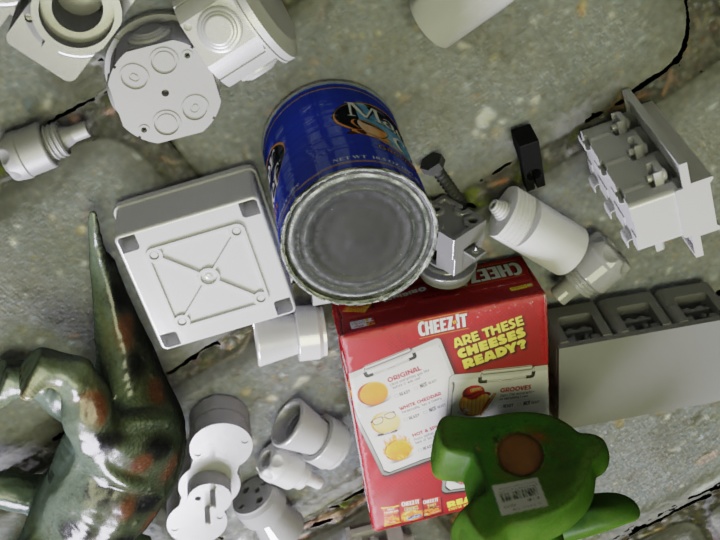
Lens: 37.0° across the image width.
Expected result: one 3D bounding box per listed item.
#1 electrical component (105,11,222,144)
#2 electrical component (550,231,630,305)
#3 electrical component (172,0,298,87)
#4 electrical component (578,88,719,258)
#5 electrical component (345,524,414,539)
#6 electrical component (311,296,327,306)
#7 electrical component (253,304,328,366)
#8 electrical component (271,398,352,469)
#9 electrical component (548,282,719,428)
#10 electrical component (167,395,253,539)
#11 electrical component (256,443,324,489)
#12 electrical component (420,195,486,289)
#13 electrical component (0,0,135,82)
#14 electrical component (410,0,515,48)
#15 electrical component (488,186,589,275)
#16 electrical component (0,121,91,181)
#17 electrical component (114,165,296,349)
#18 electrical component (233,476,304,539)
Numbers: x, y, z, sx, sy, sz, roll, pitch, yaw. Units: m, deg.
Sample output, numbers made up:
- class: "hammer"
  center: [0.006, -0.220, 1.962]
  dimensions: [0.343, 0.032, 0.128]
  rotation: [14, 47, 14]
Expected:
- class: "electrical component"
  center: [-0.131, -0.128, 0.722]
  dimensions: [0.080, 0.051, 0.080]
  rotation: [-5, 123, -8]
- class: "electrical component"
  center: [0.183, 0.002, 0.870]
  dimensions: [0.062, 0.043, 0.043]
  rotation: [-42, 120, 17]
- class: "electrical component"
  center: [-0.079, -0.162, 0.694]
  dimensions: [0.051, 0.080, 0.080]
  rotation: [-29, 123, 15]
- class: "electrical component"
  center: [0.206, -0.069, 0.782]
  dimensions: [0.063, 0.121, 0.078]
  rotation: [-19, 124, 5]
- class: "electrical component"
  center: [0.043, 0.337, 1.020]
  dimensions: [0.060, 0.105, 0.186]
  rotation: [-15, 124, -1]
- class: "electrical component"
  center: [0.000, 0.000, 0.834]
  dimensions: [0.081, 0.043, 0.043]
  rotation: [-9, 123, -5]
- class: "electrical component"
  center: [-0.056, 0.051, 0.855]
  dimensions: [0.055, 0.045, 0.045]
  rotation: [-6, 123, -7]
- class: "electrical component"
  center: [-0.041, 0.140, 0.915]
  dimensions: [0.055, 0.045, 0.045]
  rotation: [32, 111, -27]
- class: "electrical component"
  center: [0.231, 0.070, 0.911]
  dimensions: [0.150, 0.061, 0.089]
  rotation: [-10, 123, -5]
- class: "electrical component"
  center: [-0.127, 0.181, 0.907]
  dimensions: [0.052, 0.073, 0.138]
  rotation: [11, 120, -17]
- class: "electrical component"
  center: [-0.059, 0.176, 0.940]
  dimensions: [0.061, 0.035, 0.035]
  rotation: [31, 112, -29]
- class: "electrical component"
  center: [0.067, -0.019, 0.828]
  dimensions: [0.048, 0.066, 0.055]
  rotation: [-32, 140, -32]
- class: "electrical component"
  center: [-0.166, -0.219, 0.652]
  dimensions: [0.105, 0.060, 0.186]
  rotation: [33, 111, -27]
- class: "electrical component"
  center: [0.065, -0.201, 0.713]
  dimensions: [0.077, 0.043, 0.079]
  rotation: [-31, 97, 33]
- class: "electrical component"
  center: [0.134, -0.033, 0.838]
  dimensions: [0.081, 0.043, 0.043]
  rotation: [28, 113, -25]
- class: "electrical component"
  center: [-0.216, -0.087, 0.743]
  dimensions: [0.061, 0.035, 0.035]
  rotation: [-21, 124, 1]
- class: "electrical component"
  center: [-0.114, -0.009, 0.798]
  dimensions: [0.109, 0.056, 0.108]
  rotation: [-16, 124, 0]
- class: "electrical component"
  center: [-0.082, 0.216, 0.955]
  dimensions: [0.045, 0.045, 0.055]
  rotation: [-28, 122, 8]
